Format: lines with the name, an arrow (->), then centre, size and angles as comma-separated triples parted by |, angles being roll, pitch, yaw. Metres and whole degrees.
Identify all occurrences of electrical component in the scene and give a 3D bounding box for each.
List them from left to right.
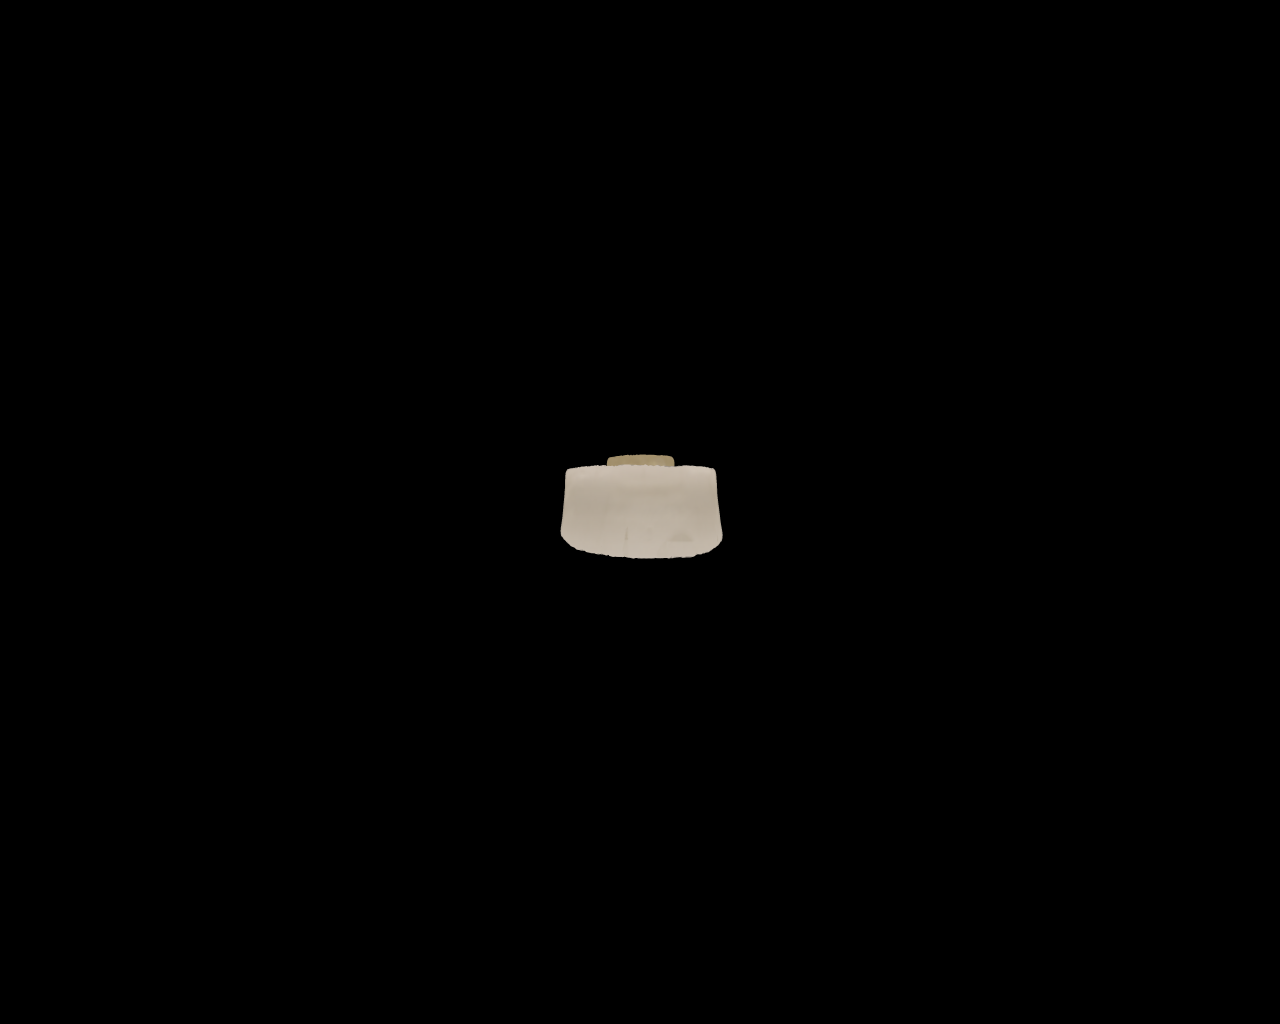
electrical component -> 0.001, -0.003, 0.650 | 0.099, 0.064, 0.099 | 0, 0, 0
